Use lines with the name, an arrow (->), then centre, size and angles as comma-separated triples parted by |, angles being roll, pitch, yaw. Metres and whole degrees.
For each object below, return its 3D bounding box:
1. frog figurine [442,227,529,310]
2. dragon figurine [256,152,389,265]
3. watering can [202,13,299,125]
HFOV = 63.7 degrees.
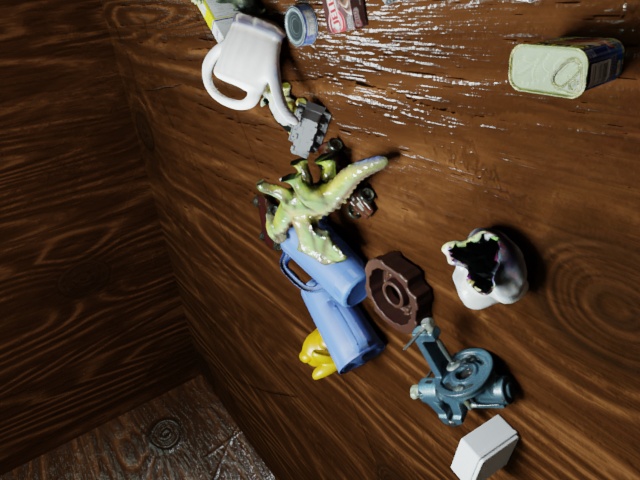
frog figurine -> 0.282, 0.057, 0.860 | 0.139, 0.123, 0.157 | 30, 171, 38
dragon figurine -> 0.003, -0.058, 1.144 | 0.410, 0.124, 0.239 | 1, 119, 43
watering can -> -0.144, -0.404, 1.203 | 0.351, 0.104, 0.223 | 28, 100, 31
